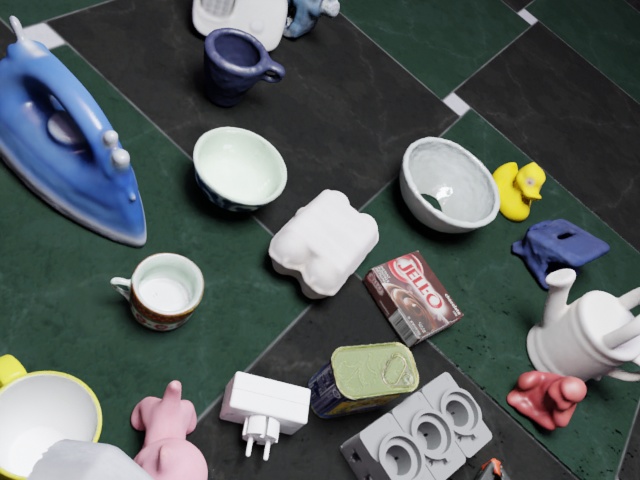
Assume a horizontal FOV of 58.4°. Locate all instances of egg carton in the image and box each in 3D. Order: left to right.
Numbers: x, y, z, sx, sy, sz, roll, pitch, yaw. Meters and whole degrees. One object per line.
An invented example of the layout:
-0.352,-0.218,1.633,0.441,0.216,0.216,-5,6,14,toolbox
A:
0.007,0.003,0.740,0.107,0.069,0.150,39,50,3,egg carton

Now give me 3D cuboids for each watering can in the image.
0.369,0.115,0.761,0.173,0.194,0.101,27,51,-7,watering can

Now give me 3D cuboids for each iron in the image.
-0.271,-0.119,0.640,0.258,0.141,0.119,45,51,8,iron

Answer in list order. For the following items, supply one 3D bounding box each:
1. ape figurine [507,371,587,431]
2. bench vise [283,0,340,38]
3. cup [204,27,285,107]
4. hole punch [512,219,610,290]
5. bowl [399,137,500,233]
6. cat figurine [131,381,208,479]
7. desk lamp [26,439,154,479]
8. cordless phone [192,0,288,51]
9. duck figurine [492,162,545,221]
0.300,0.200,0.736,0.076,0.092,0.077,-2,60,-27,ape figurine
-0.040,-0.465,0.936,0.207,0.219,0.121,27,51,-7,bench vise
-0.116,-0.236,0.825,0.118,0.095,0.091,16,53,-15,cup
0.379,0.010,0.904,0.109,0.091,0.101,-17,67,-34,hole punch
0.185,-0.071,0.874,0.168,0.074,0.167,13,54,-18,bowl
-0.135,0.191,0.512,0.067,0.117,0.127,9,55,-20,cat figurine
-0.120,0.237,0.425,0.203,0.213,0.118,18,52,-14,desk lamp
-0.110,-0.390,0.874,0.148,0.185,0.094,8,55,-21,cordless phone
0.337,-0.095,0.958,0.078,0.086,0.104,8,55,-21,duck figurine
